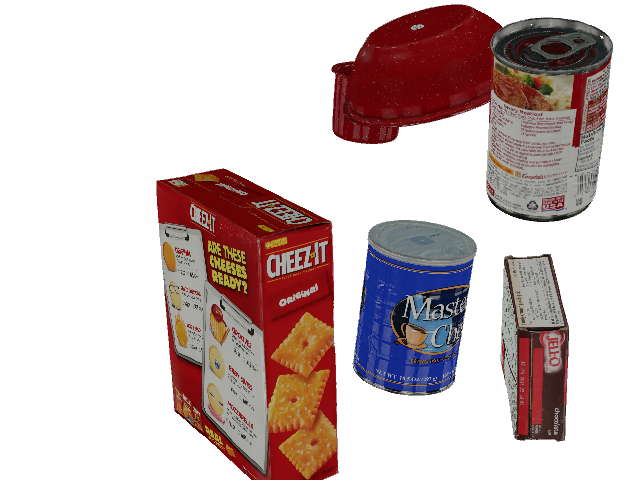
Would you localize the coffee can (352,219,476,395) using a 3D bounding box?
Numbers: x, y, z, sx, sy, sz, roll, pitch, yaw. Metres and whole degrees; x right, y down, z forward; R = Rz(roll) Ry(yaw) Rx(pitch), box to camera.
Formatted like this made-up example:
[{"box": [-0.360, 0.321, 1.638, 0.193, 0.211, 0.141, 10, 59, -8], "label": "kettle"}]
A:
[{"box": [0.089, 0.063, 1.028, 0.103, 0.140, 0.103, 5, 21, -2], "label": "coffee can"}]

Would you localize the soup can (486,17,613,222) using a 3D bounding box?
[{"box": [0.133, -0.071, 0.630, 0.068, 0.102, 0.068, -3, 36, 2], "label": "soup can"}]

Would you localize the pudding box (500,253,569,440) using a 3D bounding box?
[{"box": [0.151, 0.073, 0.753, 0.039, 0.090, 0.113, -1, 25, 4], "label": "pudding box"}]

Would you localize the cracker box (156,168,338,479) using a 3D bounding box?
[{"box": [-0.057, 0.067, 0.838, 0.072, 0.214, 0.164, -15, 25, -31], "label": "cracker box"}]

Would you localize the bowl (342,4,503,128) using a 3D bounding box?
[{"box": [0.088, -0.151, 0.877, 0.162, 0.055, 0.162, -16, 25, 7], "label": "bowl"}]

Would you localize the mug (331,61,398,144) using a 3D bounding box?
[{"box": [0.064, -0.169, 1.299, 0.093, 0.081, 0.117, 18, 26, 30], "label": "mug"}]
